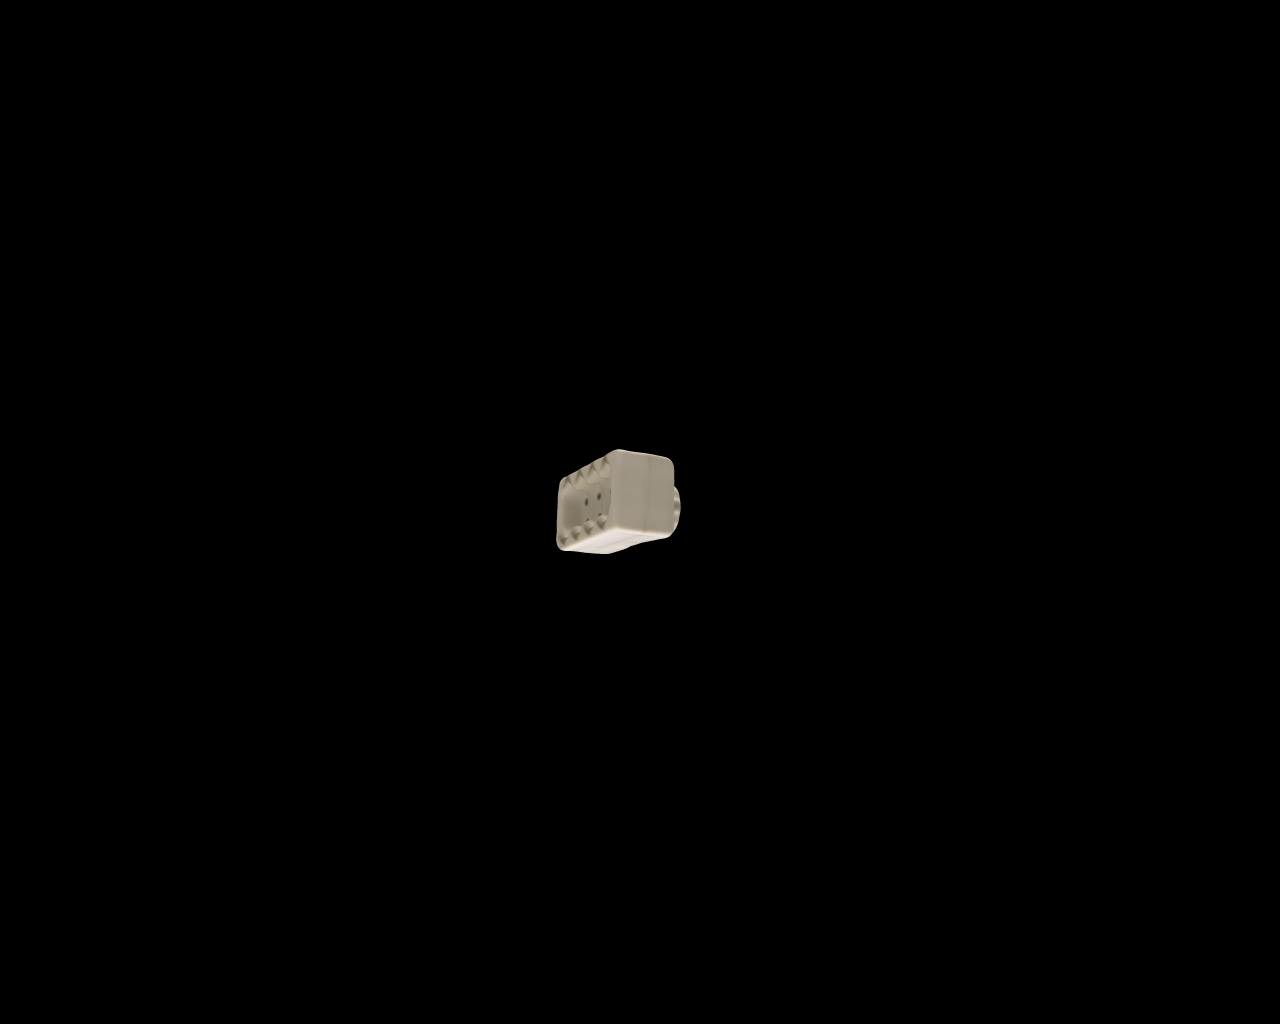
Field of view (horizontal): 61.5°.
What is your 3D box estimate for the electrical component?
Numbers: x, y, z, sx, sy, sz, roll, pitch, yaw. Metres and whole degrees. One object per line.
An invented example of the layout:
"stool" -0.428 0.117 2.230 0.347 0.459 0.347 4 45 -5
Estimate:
"electrical component" 0.001 -0.003 0.650 0.076 0.047 0.083 6 -13 -27
